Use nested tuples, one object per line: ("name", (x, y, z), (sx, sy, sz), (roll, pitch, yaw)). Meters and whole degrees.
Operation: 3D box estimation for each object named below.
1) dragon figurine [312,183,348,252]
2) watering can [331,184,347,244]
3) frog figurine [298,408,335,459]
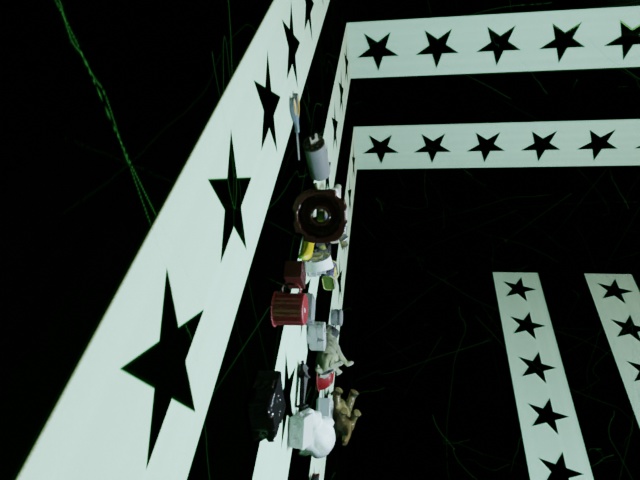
("dragon figurine", (0.006, -0.092, 1.821), (0.122, 0.247, 0.402), (-19, -26, -6))
("watering can", (0.065, -0.113, 2.148), (0.104, 0.222, 0.352), (1, 15, 9))
("frog figurine", (-0.011, 0.594, 1.612), (0.139, 0.156, 0.124), (-20, 33, -38))
